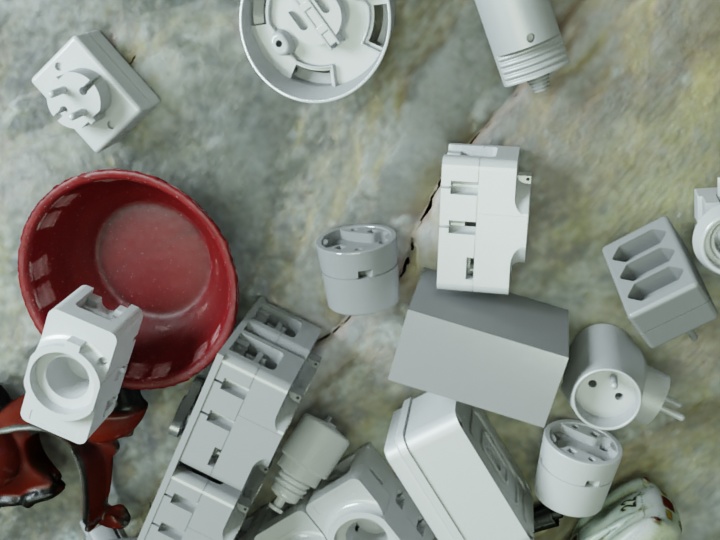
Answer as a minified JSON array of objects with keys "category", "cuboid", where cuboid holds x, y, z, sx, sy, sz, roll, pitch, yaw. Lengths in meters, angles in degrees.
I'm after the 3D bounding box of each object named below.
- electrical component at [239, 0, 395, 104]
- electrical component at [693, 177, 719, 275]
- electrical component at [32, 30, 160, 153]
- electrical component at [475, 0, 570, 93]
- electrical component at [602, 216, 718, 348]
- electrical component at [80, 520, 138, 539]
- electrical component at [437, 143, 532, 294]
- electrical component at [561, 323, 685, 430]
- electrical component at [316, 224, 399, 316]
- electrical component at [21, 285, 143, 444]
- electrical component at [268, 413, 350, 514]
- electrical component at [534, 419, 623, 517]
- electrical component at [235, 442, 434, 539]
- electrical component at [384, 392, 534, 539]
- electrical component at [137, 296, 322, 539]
[{"category":"electrical component","cuboid":[-0.025,-0.159,0.676,0.099,0.064,0.099,3,110,10]},{"category":"electrical component","cuboid":[0.233,-0.024,0.678,0.048,0.055,0.066,-2,109,12]},{"category":"electrical component","cuboid":[-0.183,-0.116,0.715,0.047,0.076,0.065,-38,98,20]},{"category":"electrical component","cuboid":[0.100,-0.149,0.667,0.043,0.043,0.081,-17,105,16]},{"category":"electrical component","cuboid":[0.201,0.018,0.699,0.047,0.065,0.076,-29,130,19]},{"category":"electrical component","cuboid":[-0.196,0.225,0.844,0.075,0.083,0.047,50,116,33]},{"category":"electrical component","cuboid":[0.083,-0.034,0.707,0.056,0.050,0.089,4,110,9]},{"category":"electrical component","cuboid":[0.178,0.078,0.713,0.079,0.077,0.044,26,112,1]},{"category":"electrical component","cuboid":[0.000,0.000,0.734,0.055,0.055,0.047,-2,112,12]},{"category":"electrical component","cuboid":[-0.191,0.066,0.731,0.050,0.055,0.089,23,112,3]},{"category":"electrical component","cuboid":[-0.041,0.141,0.784,0.040,0.040,0.078,34,82,-2]},{"category":"electrical component","cuboid":[0.151,0.139,0.753,0.055,0.055,0.047,13,115,6]},{"category":"electrical component","cuboid":[-0.030,0.212,0.809,0.150,0.061,0.089,-34,100,20]},{"category":"electrical component","cuboid":[0.071,0.143,0.757,0.057,0.078,0.113,-28,102,16]},{"category":"electrical component","cuboid":[-0.092,0.127,0.767,0.060,0.105,0.186,26,112,1]}]
